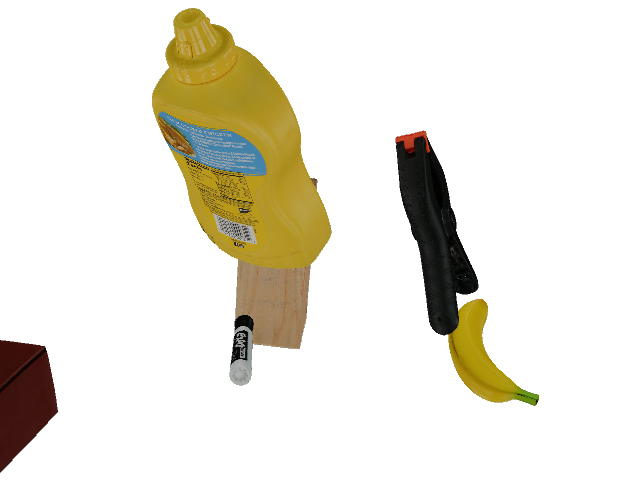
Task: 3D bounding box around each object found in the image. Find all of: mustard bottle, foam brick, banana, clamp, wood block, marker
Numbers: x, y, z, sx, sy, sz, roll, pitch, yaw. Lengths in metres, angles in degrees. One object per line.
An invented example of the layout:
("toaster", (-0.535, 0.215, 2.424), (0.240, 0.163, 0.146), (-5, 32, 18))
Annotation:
("mustard bottle", (-0.056, -0.064, 0.672), (0.096, 0.058, 0.191), (20, -32, 29))
("foam brick", (-0.212, 0.105, 0.677), (0.053, 0.051, 0.078), (6, 29, 22))
("banana", (0.173, 0.121, 1.165), (0.069, 0.037, 0.198), (11, 27, -16))
("clamp", (0.097, -0.005, 0.919), (0.039, 0.171, 0.120), (-17, 19, 16))
("wood block", (-0.059, 0.025, 1.387), (0.090, 0.206, 0.090), (6, 24, 2))
("marker", (-0.071, 0.098, 0.975), (0.020, 0.020, 0.121), (0, 18, -2))
